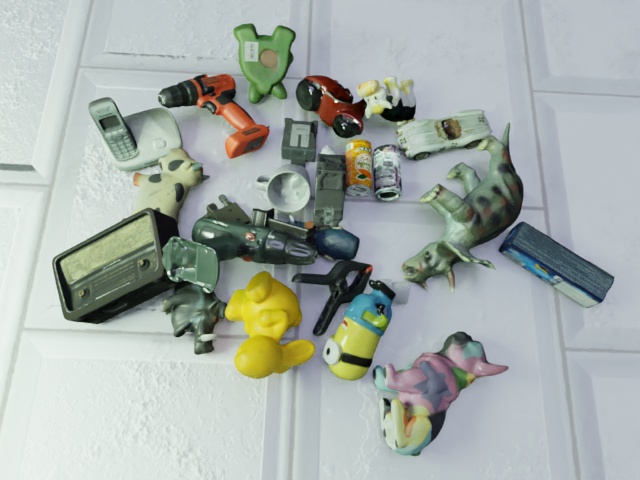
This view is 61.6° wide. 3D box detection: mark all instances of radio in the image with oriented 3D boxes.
[{"bbox_3d":[-0.351,0.051,0.939,0.230,0.073,0.131,-25,69,16],"label":"radio"}]

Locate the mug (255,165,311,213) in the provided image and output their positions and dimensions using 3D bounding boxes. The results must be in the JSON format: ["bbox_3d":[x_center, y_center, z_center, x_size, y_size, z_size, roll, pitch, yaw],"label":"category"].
[{"bbox_3d":[-0.067,-0.107,1.040,0.110,0.107,0.080,2,112,5],"label":"mug"}]

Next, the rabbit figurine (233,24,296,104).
[{"bbox_3d":[-0.108,-0.369,1.118,0.121,0.170,0.158,-8,112,-4],"label":"rabbit figurine"}]

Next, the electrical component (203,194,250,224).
[{"bbox_3d":[-0.183,-0.033,1.041,0.102,0.045,0.078,43,46,9],"label":"electrical component"}]

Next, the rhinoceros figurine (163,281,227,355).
[{"bbox_3d":[-0.226,0.112,0.975,0.112,0.073,0.190,-1,68,-14],"label":"rhinoceros figurine"}]

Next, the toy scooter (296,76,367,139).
[{"bbox_3d":[0.045,-0.286,1.123,0.135,0.075,0.184,-28,62,-32],"label":"toy scooter"}]

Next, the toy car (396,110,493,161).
[{"bbox_3d":[0.257,-0.221,1.120,0.202,0.056,0.073,-13,72,-8],"label":"toy car"}]

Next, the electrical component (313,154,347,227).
[{"bbox_3d":[0.018,-0.101,1.025,0.058,0.114,0.134,6,27,-2],"label":"electrical component"}]

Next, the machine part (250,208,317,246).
[{"bbox_3d":[-0.073,-0.012,0.999,0.139,0.039,0.084,17,91,20],"label":"machine part"}]

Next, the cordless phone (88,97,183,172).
[{"bbox_3d":[-0.352,-0.222,1.024,0.147,0.184,0.089,-20,68,-9],"label":"cordless phone"}]

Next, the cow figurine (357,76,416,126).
[{"bbox_3d":[0.137,-0.278,1.094,0.167,0.068,0.098,-16,94,-48],"label":"cow figurine"}]

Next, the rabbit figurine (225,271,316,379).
[{"bbox_3d":[-0.095,0.168,0.923,0.162,0.122,0.173,44,33,-24],"label":"rabbit figurine"}]

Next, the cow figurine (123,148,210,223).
[{"bbox_3d":[-0.292,-0.091,1.034,0.127,0.085,0.195,7,68,6],"label":"cow figurine"}]

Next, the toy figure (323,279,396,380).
[{"bbox_3d":[0.075,0.160,0.948,0.089,0.082,0.180,32,84,13],"label":"toy figure"}]

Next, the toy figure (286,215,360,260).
[{"bbox_3d":[-0.003,-0.002,1.029,0.155,0.057,0.064,16,65,10],"label":"toy figure"}]

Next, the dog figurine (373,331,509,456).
[{"bbox_3d":[0.212,0.259,0.923,0.219,0.108,0.191,-6,70,-8],"label":"dog figurine"}]

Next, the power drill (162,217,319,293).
[{"bbox_3d":[-0.141,0.018,0.896,0.232,0.207,0.085,15,114,22],"label":"power drill"}]

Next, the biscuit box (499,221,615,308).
[{"bbox_3d":[0.451,0.046,1.033,0.203,0.059,0.063,35,73,9],"label":"biscuit box"}]

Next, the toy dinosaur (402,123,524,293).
[{"bbox_3d":[0.319,-0.068,1.043,0.405,0.131,0.192,-40,89,-19],"label":"toy dinosaur"}]

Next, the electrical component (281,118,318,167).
[{"bbox_3d":[-0.044,-0.186,1.099,0.075,0.047,0.119,8,69,1],"label":"electrical component"}]
